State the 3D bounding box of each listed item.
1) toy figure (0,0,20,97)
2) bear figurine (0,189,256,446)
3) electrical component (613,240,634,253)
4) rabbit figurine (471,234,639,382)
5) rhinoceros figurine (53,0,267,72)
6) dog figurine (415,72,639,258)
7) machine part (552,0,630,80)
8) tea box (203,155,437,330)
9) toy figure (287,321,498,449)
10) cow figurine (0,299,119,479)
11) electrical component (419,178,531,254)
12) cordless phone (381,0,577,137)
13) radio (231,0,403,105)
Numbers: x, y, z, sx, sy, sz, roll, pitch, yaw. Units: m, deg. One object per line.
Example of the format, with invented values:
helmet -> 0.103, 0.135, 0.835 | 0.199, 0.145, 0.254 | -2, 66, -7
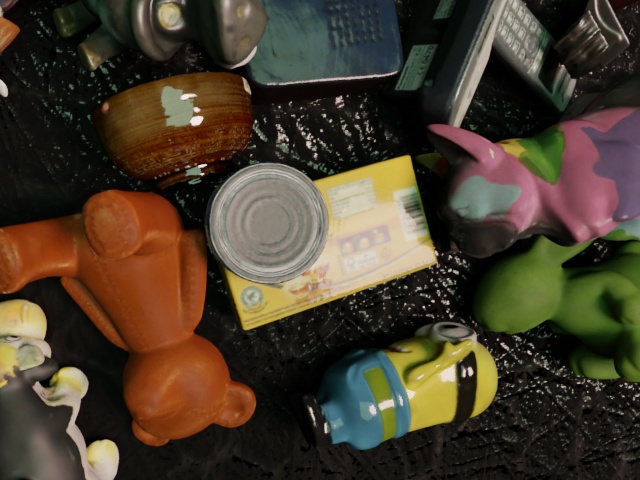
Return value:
toy figure -> -0.240, -0.172, 0.374 | 0.064, 0.057, 0.154 | 16, 91, 22
bear figurine -> -0.131, 0.068, 0.385 | 0.120, 0.132, 0.195 | -13, 93, 12
electrical component -> 0.368, 0.033, 0.556 | 0.115, 0.058, 0.134 | -1, 93, -14
rabbit figurine -> 0.229, 0.047, 0.491 | 0.170, 0.121, 0.159 | 8, 87, -1
rhinoceros figurine -> -0.112, -0.159, 0.356 | 0.112, 0.191, 0.073 | -26, 135, -32
dog figurine -> 0.189, -0.066, 0.414 | 0.219, 0.108, 0.191 | 16, 84, 5
machine part -> 0.252, -0.193, 0.495 | 0.139, 0.039, 0.084 | -42, 111, -44
tea box -> -0.001, -0.001, 0.443 | 0.170, 0.068, 0.098 | -16, 96, -13
toy figure -> 0.067, 0.130, 0.466 | 0.180, 0.082, 0.089 | -19, 109, -18
cow figurine -> -0.207, 0.127, 0.379 | 0.068, 0.098, 0.167 | -21, 99, -7
electrical component -> 0.131, -0.027, 0.484 | 0.102, 0.045, 0.078 | -13, 83, -9
cordless phone -> 0.159, -0.138, 0.484 | 0.184, 0.089, 0.146 | 24, 86, -35
radio -> -0.023, -0.227, 0.424 | 0.131, 0.073, 0.229 | -14, 95, -14
